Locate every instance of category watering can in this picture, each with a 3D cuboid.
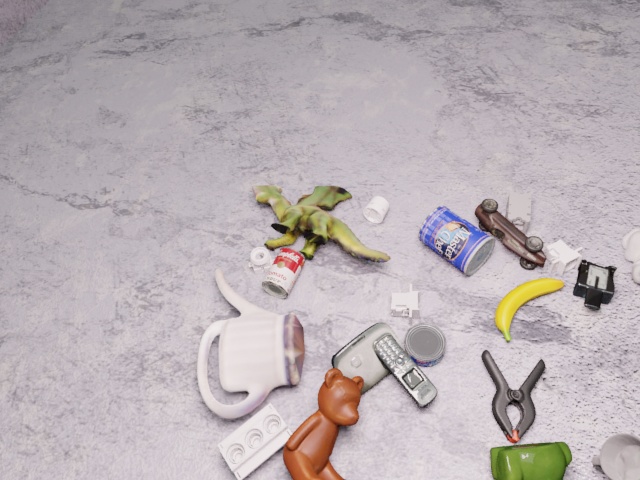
[{"bbox_3d":[-0.145,0.197,1.091,0.224,0.356,0.101,-6,-38,3],"label":"watering can"}]

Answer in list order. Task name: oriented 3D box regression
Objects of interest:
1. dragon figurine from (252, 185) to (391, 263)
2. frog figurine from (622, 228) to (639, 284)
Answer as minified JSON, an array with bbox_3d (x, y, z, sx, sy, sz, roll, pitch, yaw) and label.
[{"bbox_3d":[0.004,-0.065,1.282,0.411,0.119,0.248,13,48,17],"label":"dragon figurine"},{"bbox_3d":[0.717,0.043,1.104,0.138,0.121,0.160,-38,20,-10],"label":"frog figurine"}]
